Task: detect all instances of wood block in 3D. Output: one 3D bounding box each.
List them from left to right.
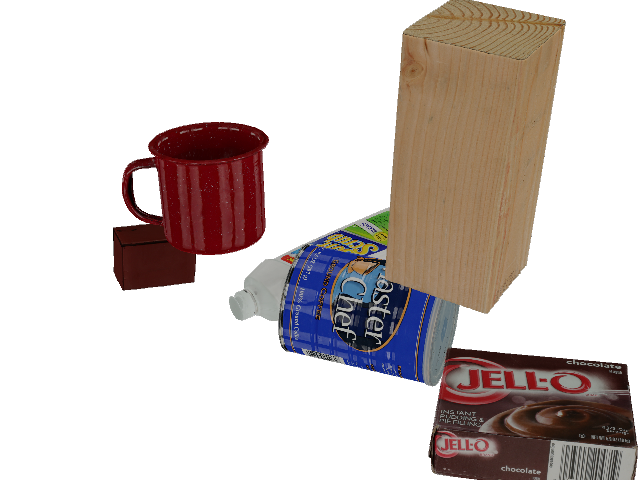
[{"bbox_3d":[0.112,-0.063,0.798,0.091,0.206,0.090,19,36,25],"label":"wood block"}]

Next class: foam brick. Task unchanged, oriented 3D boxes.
[{"bbox_3d":[-0.172,0.015,1.105,0.078,0.051,0.053,-6,22,-20],"label":"foam brick"}]

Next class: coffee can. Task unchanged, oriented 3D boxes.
[{"bbox_3d":[0.046,0.066,0.961,0.140,0.103,0.102,11,3,17],"label":"coffee can"}]

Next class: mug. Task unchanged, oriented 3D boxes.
[{"bbox_3d":[-0.097,-0.040,0.841,0.117,0.081,0.093,-4,25,-5],"label":"mug"}]

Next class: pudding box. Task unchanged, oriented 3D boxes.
[{"bbox_3d":[0.125,0.103,0.627,0.113,0.039,0.090,6,26,9],"label":"pudding box"}]

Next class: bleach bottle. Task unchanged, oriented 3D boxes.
[{"bbox_3d":[0.017,0.036,1.201,0.250,0.068,0.103,-22,38,-26],"label":"bleach bottle"}]
